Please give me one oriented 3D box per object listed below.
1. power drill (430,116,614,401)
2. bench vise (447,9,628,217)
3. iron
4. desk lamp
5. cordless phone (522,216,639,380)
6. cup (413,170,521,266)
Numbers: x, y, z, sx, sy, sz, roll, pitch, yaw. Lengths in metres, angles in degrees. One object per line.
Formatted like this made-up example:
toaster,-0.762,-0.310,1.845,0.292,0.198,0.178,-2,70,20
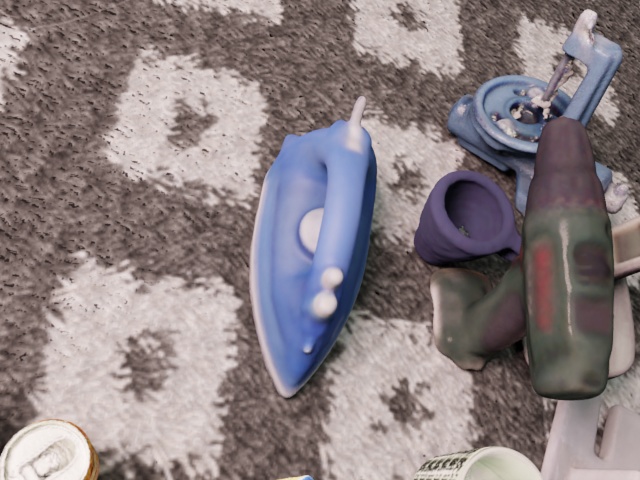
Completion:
power drill,0.180,0.034,0.520,0.076,0.208,0.229,6,65,-15
bench vise,0.265,-0.129,0.616,0.207,0.219,0.121,29,61,-4
iron,0.005,0.002,0.515,0.119,0.141,0.258,13,63,-12
desk lamp,0.282,0.206,0.473,0.118,0.213,0.203,29,61,-4
cordless phone,0.279,0.055,0.557,0.094,0.185,0.147,10,64,-14
cup,0.149,-0.005,0.593,0.118,0.095,0.092,34,61,-1
